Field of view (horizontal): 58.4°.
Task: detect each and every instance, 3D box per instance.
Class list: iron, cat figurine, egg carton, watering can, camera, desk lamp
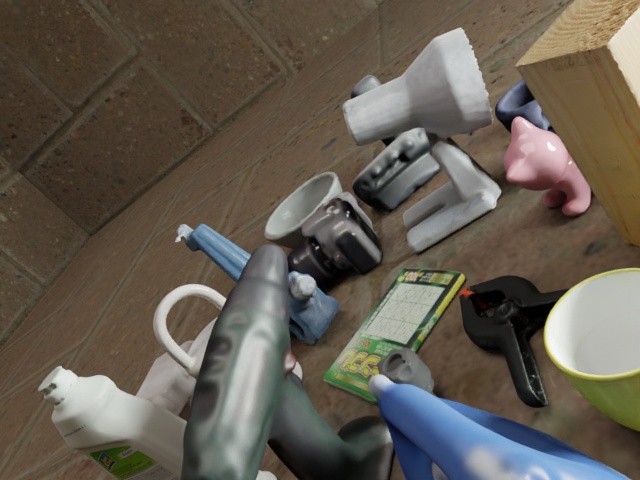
[{"bbox_3d":[0.095,0.148,0.389,0.119,0.142,0.257,-47,22,-11],"label":"iron"},{"bbox_3d":[0.250,-0.090,0.603,0.128,0.118,0.067,-41,22,4],"label":"cat figurine"},{"bbox_3d":[-0.222,0.227,0.878,0.107,0.069,0.150,-29,25,30],"label":"egg carton"},{"bbox_3d":[-0.114,0.132,0.702,0.172,0.194,0.101,-20,31,43],"label":"watering can"},{"bbox_3d":[0.008,0.003,0.863,0.136,0.101,0.143,-36,22,14],"label":"camera"},{"bbox_3d":[0.141,-0.124,0.721,0.203,0.214,0.118,-34,23,19],"label":"desk lamp"}]

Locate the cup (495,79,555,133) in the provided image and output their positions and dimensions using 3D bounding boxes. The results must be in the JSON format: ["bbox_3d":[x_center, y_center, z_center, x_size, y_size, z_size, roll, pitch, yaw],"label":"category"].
[{"bbox_3d":[0.272,-0.138,0.687,0.091,0.095,0.118,-28,26,32],"label":"cup"}]

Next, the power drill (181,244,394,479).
[{"bbox_3d":[-0.023,0.142,0.509,0.075,0.209,0.230,-26,27,35],"label":"power drill"}]

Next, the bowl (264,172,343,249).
[{"bbox_3d":[-0.015,-0.039,1.016,0.167,0.075,0.167,-35,23,18],"label":"bowl"}]

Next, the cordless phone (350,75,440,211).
[{"bbox_3d":[0.087,-0.151,0.903,0.147,0.185,0.094,-44,22,-3],"label":"cordless phone"}]

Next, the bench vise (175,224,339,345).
[{"bbox_3d":[-0.085,0.043,0.784,0.207,0.220,0.121,-24,28,38],"label":"bench vise"}]
